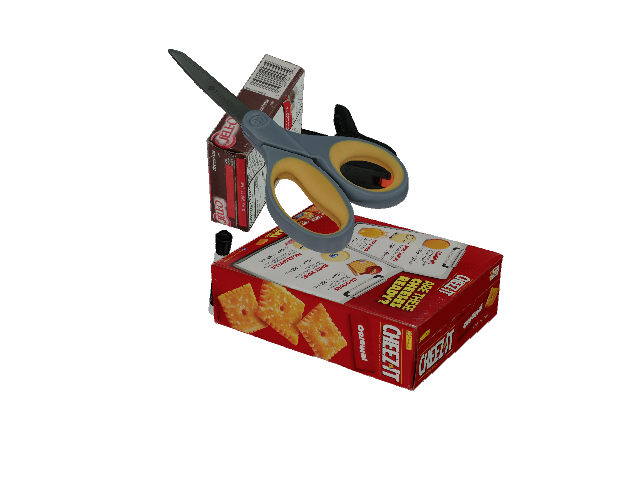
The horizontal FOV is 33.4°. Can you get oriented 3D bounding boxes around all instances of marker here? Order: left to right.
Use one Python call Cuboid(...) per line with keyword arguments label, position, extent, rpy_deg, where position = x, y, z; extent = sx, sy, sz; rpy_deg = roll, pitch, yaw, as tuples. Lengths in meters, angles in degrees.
Cuboid(label="marker", position=(-0.113, 0.037, 1.206), extent=(0.020, 0.121, 0.020), rpy_deg=(6, 40, -5))

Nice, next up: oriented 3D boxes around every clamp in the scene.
Cuboid(label="clamp", position=(0.014, -0.096, 1.122), extent=(0.120, 0.039, 0.172), rpy_deg=(-16, 36, -25))

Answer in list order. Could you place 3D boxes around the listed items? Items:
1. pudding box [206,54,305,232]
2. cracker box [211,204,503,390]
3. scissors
Cuboid(label="pudding box", position=(-0.050, -0.077, 0.845), extent=(0.039, 0.113, 0.090), rpy_deg=(21, -38, 13))
Cuboid(label="cracker box", position=(0.033, 0.045, 0.972), extent=(0.214, 0.072, 0.163), rpy_deg=(16, 30, 31))
Cuboid(label="scissors", position=(-0.018, -0.070, 0.664), extent=(0.096, 0.202, 0.016), rpy_deg=(-16, -39, -18))
